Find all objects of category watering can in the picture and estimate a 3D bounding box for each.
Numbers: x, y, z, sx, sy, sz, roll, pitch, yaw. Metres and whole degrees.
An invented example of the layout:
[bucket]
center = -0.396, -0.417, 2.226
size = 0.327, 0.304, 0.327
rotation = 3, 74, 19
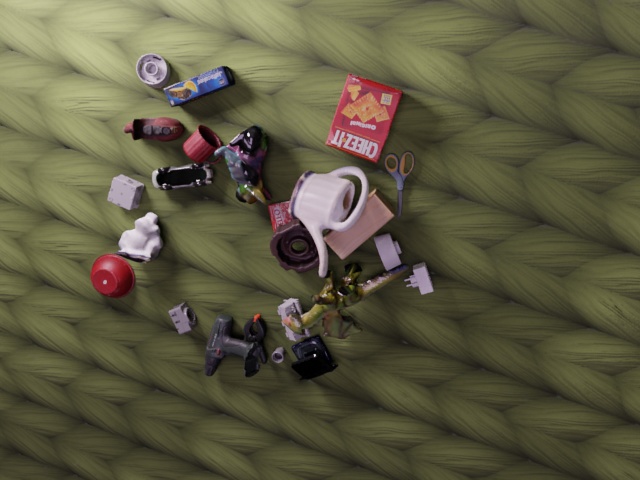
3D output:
[watering can]
center = 0.005, -0.075, 1.481
size = 0.225, 0.102, 0.352
rotation = 17, 69, 28

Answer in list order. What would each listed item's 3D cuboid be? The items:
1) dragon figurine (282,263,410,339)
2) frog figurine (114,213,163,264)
[dragon figurine]
center = 0.084, 0.208, 1.611
size = 0.411, 0.125, 0.237
rotation = -9, 127, -8
[frog figurine]
center = -0.579, -0.009, 1.683
size = 0.137, 0.120, 0.162
rotation = 6, 69, 17
